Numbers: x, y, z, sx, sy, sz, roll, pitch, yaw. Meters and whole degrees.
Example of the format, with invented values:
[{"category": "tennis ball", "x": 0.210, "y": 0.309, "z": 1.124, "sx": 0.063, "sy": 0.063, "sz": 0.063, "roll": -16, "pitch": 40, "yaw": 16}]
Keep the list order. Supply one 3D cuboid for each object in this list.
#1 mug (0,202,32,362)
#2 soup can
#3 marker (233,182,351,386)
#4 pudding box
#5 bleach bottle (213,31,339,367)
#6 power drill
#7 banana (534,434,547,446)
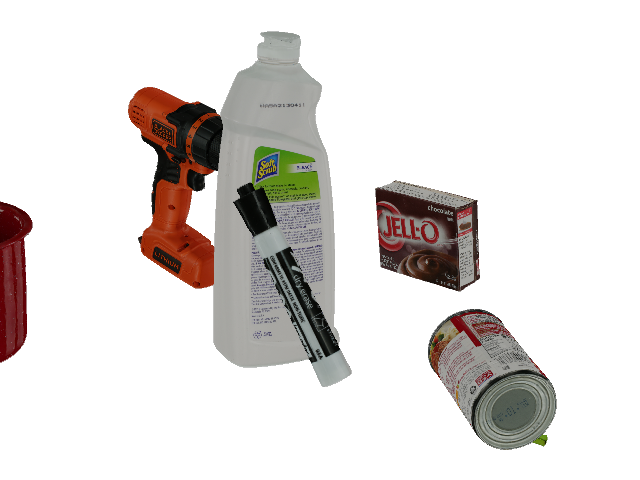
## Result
[{"category": "mug", "x": -0.229, "y": 0.031, "z": 0.640, "sx": 0.093, "sy": 0.081, "sz": 0.117, "roll": 20, "pitch": 27, "yaw": 34}, {"category": "soup can", "x": 0.131, "y": 0.105, "z": 0.819, "sx": 0.068, "sy": 0.068, "sz": 0.102, "roll": 0, "pitch": 23, "yaw": -14}, {"category": "marker", "x": -0.017, "y": 0.024, "z": 0.596, "sx": 0.020, "sy": 0.121, "sz": 0.020, "roll": -26, "pitch": 0, "yaw": 0}, {"category": "pudding box", "x": 0.109, "y": -0.007, "z": 1.089, "sx": 0.114, "sy": 0.090, "sz": 0.039, "roll": 15, "pitch": 30, "yaw": 43}, {"category": "bleach bottle", "x": -0.030, "y": -0.032, "z": 0.816, "sx": 0.102, "sy": 0.251, "sz": 0.068, "roll": -7, "pitch": 22, "yaw": -29}, {"category": "power drill", "x": -0.125, "y": -0.048, "z": 1.091, "sx": 0.185, "sy": 0.188, "sz": 0.057, "roll": 31, "pitch": 38, "yaw": 35}, {"category": "banana", "x": 0.192, "y": 0.178, "z": 1.222, "sx": 0.069, "sy": 0.037, "sz": 0.198, "roll": 10, "pitch": 24, "yaw": -15}]
